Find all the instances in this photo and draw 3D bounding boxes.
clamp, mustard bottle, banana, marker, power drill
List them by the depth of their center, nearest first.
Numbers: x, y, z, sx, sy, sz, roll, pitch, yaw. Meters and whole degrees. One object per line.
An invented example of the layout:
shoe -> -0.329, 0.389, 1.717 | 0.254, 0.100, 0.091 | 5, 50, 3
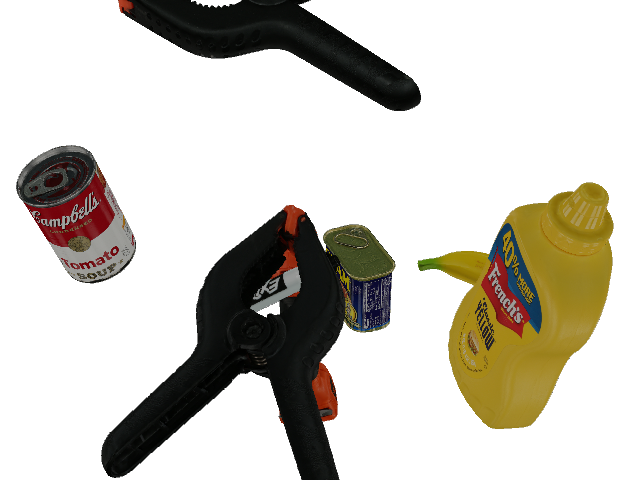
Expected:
clamp -> -0.024, 0.062, 0.548 | 0.120, 0.171, 0.039 | 20, -26, 12
mustard bottle -> 0.137, 0.034, 0.678 | 0.058, 0.096, 0.192 | 0, -39, -15
clamp -> -0.028, -0.147, 0.688 | 0.210, 0.164, 0.036 | -1, -37, -1
marker -> -0.039, 0.039, 0.798 | 0.121, 0.020, 0.020 | -26, -9, 19
power drill -> -0.022, 0.070, 1.039 | 0.057, 0.188, 0.184 | -7, 15, 3
banana -> 0.182, 0.053, 1.061 | 0.069, 0.037, 0.198 | -33, 36, -18

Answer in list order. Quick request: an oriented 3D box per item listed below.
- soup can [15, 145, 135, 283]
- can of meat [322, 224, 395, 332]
soup can -> -0.204, -0.020, 0.899 | 0.069, 0.068, 0.102 | 0, -41, 17
can of meat -> 0.043, 0.045, 1.224 | 0.057, 0.084, 0.102 | -14, 37, -18
